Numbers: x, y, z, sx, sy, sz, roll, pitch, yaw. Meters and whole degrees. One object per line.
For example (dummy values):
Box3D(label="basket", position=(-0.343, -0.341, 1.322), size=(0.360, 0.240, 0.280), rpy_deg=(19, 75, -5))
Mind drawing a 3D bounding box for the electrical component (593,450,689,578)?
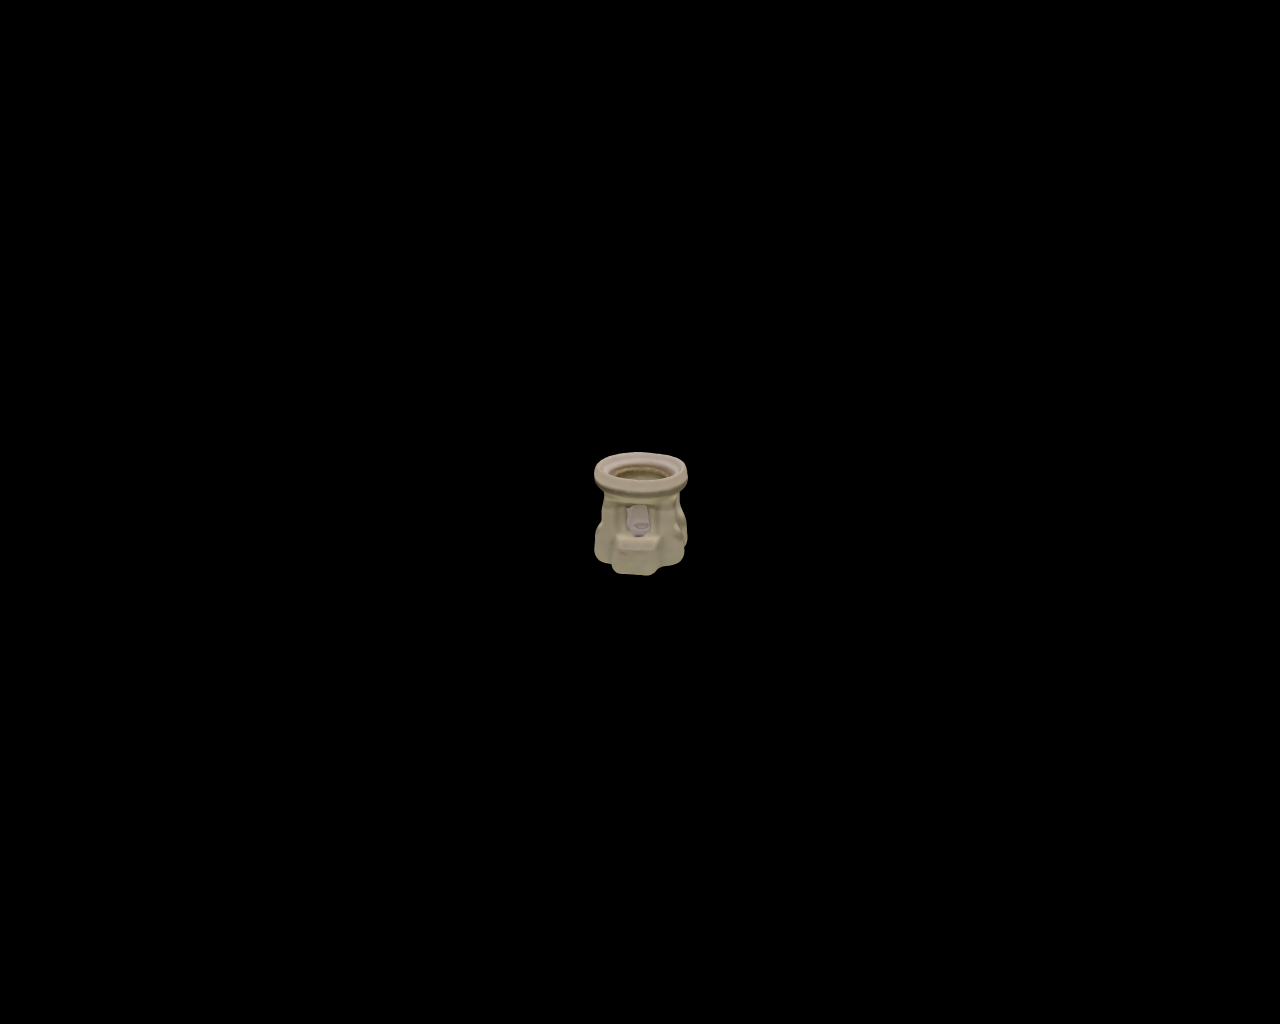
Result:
Box3D(label="electrical component", position=(0.001, -0.003, 0.650), size=(0.058, 0.056, 0.078), rpy_deg=(3, 22, 7))
